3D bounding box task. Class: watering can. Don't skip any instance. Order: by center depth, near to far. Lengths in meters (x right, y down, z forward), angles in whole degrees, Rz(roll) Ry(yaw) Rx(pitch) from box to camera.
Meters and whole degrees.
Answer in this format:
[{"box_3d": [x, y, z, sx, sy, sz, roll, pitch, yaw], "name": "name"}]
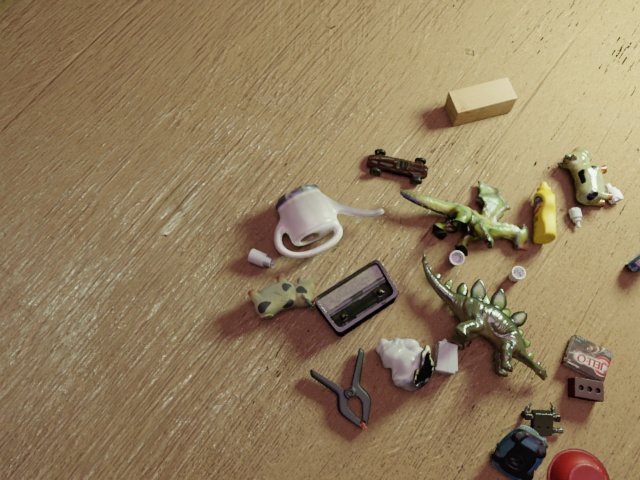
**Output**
[{"box_3d": [0.005, -0.081, 1.603, 0.348, 0.102, 0.227, -27, 70, -6], "name": "watering can"}]

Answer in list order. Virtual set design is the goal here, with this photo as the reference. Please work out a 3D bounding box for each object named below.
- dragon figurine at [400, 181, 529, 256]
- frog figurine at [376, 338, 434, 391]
[{"box_3d": [0.473, -0.093, 1.609, 0.413, 0.119, 0.246, 41, 59, 14], "name": "dragon figurine"}, {"box_3d": [0.233, 0.344, 1.448, 0.159, 0.121, 0.139, 5, 75, 43], "name": "frog figurine"}]
